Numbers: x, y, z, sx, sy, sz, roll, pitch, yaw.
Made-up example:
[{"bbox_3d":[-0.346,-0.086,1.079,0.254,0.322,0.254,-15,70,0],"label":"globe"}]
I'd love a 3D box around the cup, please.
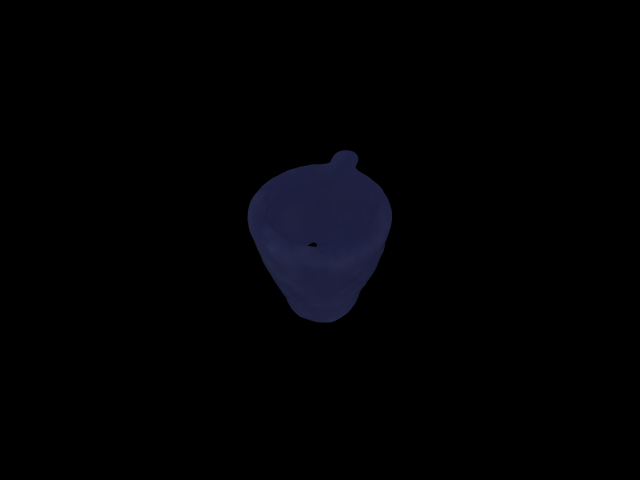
[{"bbox_3d":[0.004,0.001,0.400,0.091,0.095,0.118,11,47,11],"label":"cup"}]
